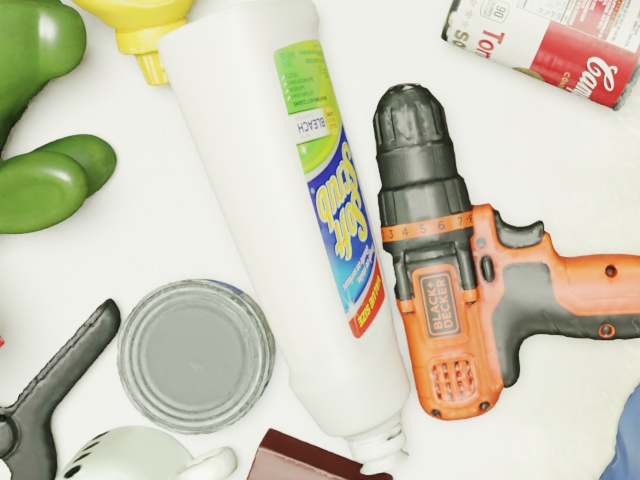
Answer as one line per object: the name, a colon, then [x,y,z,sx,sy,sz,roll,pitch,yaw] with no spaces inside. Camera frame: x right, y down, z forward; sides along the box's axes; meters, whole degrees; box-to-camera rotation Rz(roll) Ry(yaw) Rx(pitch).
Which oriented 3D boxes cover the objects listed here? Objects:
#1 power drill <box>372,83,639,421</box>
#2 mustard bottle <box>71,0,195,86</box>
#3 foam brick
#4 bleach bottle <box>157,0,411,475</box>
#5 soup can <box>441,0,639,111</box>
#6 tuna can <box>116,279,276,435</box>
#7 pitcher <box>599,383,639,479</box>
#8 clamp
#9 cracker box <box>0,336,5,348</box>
power drill: [0.126,-0.005,0.566,0.188,0.057,0.184,-10,94,12]
mustard bottle: [-0.103,-0.176,0.563,0.096,0.058,0.191,-19,112,-22]
foam brick: [-0.004,0.144,0.584,0.078,0.053,0.051,21,92,6]
bleach bottle: [-0.004,0.001,0.571,0.068,0.102,0.251,-17,95,26]
soup can: [0.123,-0.118,0.564,0.102,0.068,0.068,23,92,6]
tuna can: [-0.068,0.064,0.600,0.086,0.033,0.086,0,90,6]
pitcher: [0.225,0.125,0.466,0.145,0.242,0.149,28,99,2]
clamp: [-0.175,0.102,0.605,0.120,0.039,0.171,2,99,-7]
cracker box: [-0.285,0.008,0.536,0.164,0.072,0.213,-29,97,26]
